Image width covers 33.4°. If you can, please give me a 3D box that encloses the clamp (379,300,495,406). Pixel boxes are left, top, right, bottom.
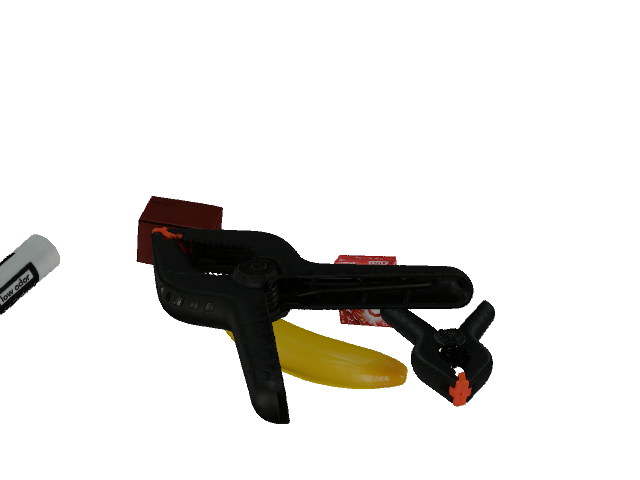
[{"bbox_3d":[0.136,0.104,1.065,0.120,0.039,0.171,-8,30,-9],"label":"clamp"}]

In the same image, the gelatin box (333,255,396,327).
[{"bbox_3d":[0.058,0.062,1.307,0.073,0.089,0.030,3,29,18],"label":"gelatin box"}]

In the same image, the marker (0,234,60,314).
[{"bbox_3d":[-0.162,0.039,0.471,0.020,0.020,0.121,0,35,39],"label":"marker"}]

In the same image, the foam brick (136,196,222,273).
[{"bbox_3d":[-0.142,-0.006,1.083,0.078,0.051,0.053,9,31,3],"label":"foam brick"}]

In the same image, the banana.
[{"bbox_3d":[-0.022,0.076,0.842,0.069,0.037,0.198,-26,35,-34],"label":"banana"}]

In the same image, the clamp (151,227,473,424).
[{"bbox_3d":[-0.025,0.029,0.648,0.164,0.036,0.210,-22,31,-32],"label":"clamp"}]
